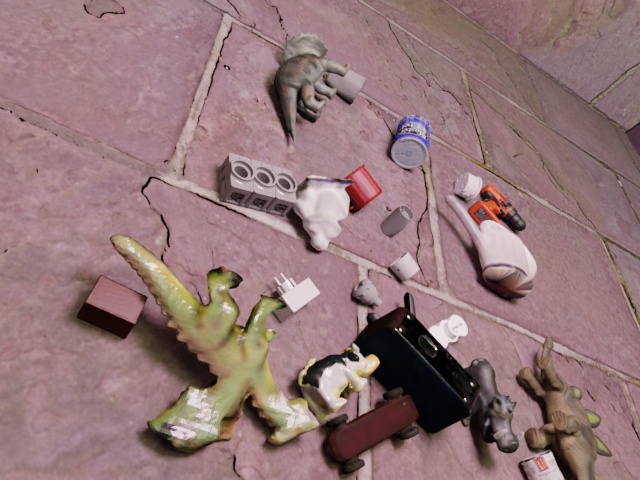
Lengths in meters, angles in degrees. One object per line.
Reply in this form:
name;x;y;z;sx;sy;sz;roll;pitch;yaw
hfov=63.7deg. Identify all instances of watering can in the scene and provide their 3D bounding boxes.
watering can;0.472;0.026;1.411;0.345;0.102;0.230;29;43;-19

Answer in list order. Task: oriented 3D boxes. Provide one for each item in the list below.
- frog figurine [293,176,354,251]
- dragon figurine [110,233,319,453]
frog figurine;0.003;-0.057;1.126;0.137;0.123;0.159;5;90;-48
dragon figurine;-0.167;0.180;0.761;0.407;0.120;0.248;31;51;-22
